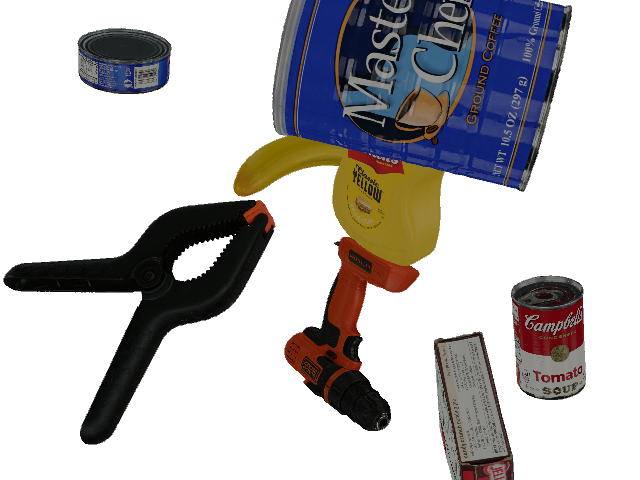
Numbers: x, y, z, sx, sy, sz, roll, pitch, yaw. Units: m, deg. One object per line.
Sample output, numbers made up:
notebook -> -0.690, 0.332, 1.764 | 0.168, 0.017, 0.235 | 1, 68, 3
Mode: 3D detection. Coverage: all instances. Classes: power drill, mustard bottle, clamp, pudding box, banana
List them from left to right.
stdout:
clamp -> -0.132, 0.030, 0.805 | 0.210, 0.165, 0.036 | -39, -27, -7
banana -> -0.012, -0.084, 1.111 | 0.197, 0.037, 0.070 | -8, 46, -32
power drill -> 0.043, 0.104, 1.227 | 0.057, 0.188, 0.185 | 12, 16, -42
mustard bottle -> 0.057, -0.076, 0.805 | 0.058, 0.192, 0.096 | -26, 52, -29
pudding box -> 0.105, 0.133, 0.724 | 0.039, 0.090, 0.113 | -9, 41, 0

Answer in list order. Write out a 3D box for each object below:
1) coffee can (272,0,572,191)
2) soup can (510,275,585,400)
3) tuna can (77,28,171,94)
coffee can -> 0.055, -0.092, 0.583 | 0.140, 0.103, 0.102 | 14, 2, 7
soup can -> 0.221, 0.094, 1.033 | 0.068, 0.102, 0.068 | -7, 22, 3
tuna can -> -0.183, -0.168, 0.996 | 0.086, 0.034, 0.086 | 5, 30, -3
